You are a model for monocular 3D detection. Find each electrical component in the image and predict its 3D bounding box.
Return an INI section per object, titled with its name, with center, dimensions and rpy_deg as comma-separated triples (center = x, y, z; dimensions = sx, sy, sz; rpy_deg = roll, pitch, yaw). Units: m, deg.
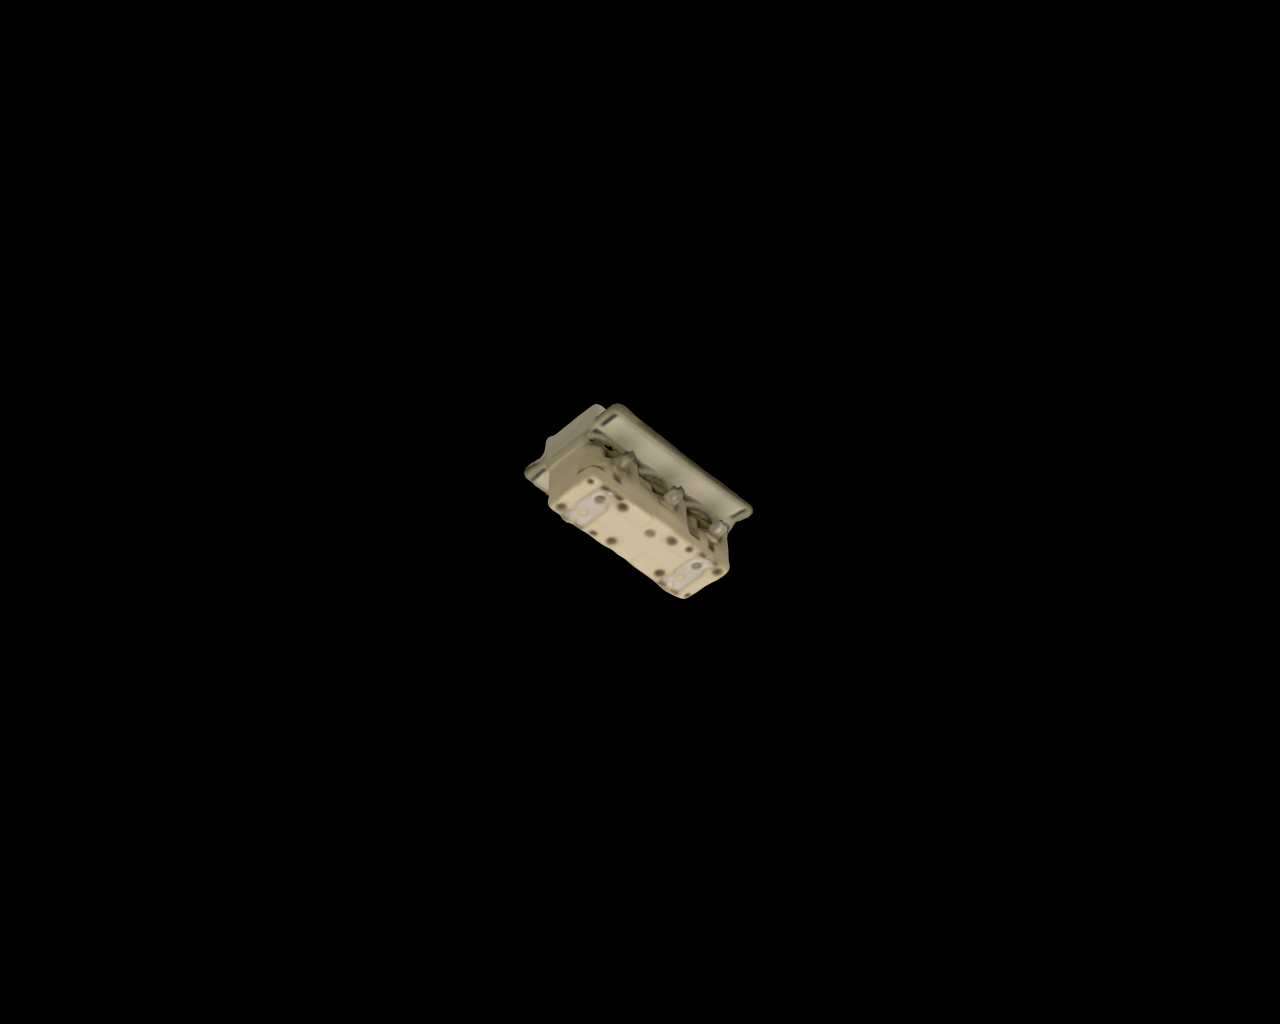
[electrical component]
center = 0.001, -0.003, 0.650
dimensions = 0.078, 0.063, 0.121
rpy_deg = -33, -54, 29
